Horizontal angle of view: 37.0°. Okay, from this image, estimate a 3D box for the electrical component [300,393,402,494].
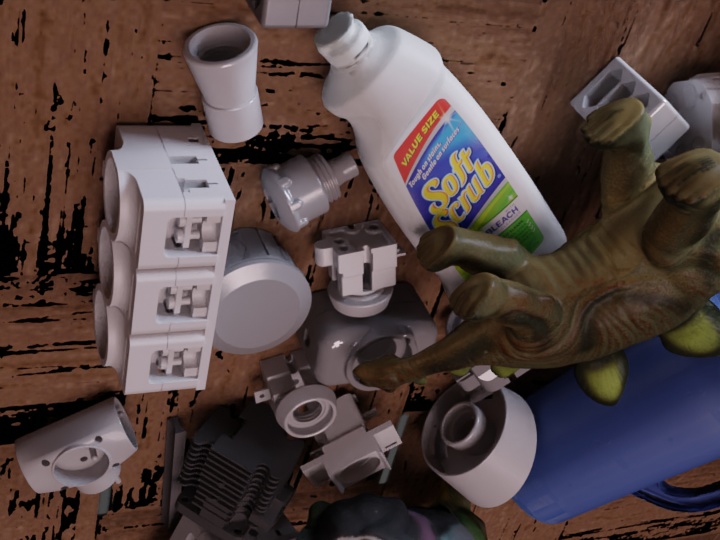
[{"bbox_3d":[-0.011,0.139,0.874,0.081,0.063,0.042,-27,148,-3],"label":"electrical component"}]

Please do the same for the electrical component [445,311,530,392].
[{"bbox_3d":[0.102,0.056,0.864,0.078,0.058,0.057,-33,137,4],"label":"electrical component"}]

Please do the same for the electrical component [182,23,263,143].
[{"bbox_3d":[-0.079,-0.110,0.650,0.044,0.044,0.065,-18,138,-11],"label":"electrical component"}]

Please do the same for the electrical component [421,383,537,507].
[{"bbox_3d":[0.102,0.143,0.909,0.099,0.099,0.064,-44,126,14],"label":"electrical component"}]

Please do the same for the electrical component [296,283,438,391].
[{"bbox_3d":[0.007,0.051,0.812,0.095,0.059,0.053,-5,129,-21],"label":"electrical component"}]

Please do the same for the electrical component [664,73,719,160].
[{"bbox_3d":[0.260,-0.106,0.787,0.051,0.080,0.080,-5,129,-15],"label":"electrical component"}]

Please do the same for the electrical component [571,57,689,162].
[{"bbox_3d":[0.202,-0.102,0.770,0.047,0.065,0.077,-45,132,15],"label":"electrical component"}]

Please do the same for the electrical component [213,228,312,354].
[{"bbox_3d":[-0.078,0.015,0.747,0.080,0.051,0.080,-13,132,-15],"label":"electrical component"}]

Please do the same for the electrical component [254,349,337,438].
[{"bbox_3d":[-0.046,0.095,0.826,0.066,0.055,0.048,-16,133,-13],"label":"electrical component"}]

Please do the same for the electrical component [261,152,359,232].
[{"bbox_3d":[-0.031,-0.057,0.714,0.062,0.048,0.048,-28,134,-11],"label":"electrical component"}]

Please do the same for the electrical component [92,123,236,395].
[{"bbox_3d":[-0.129,-0.006,0.679,0.062,0.089,0.150,-3,129,-23],"label":"electrical component"}]

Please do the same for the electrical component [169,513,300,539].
[{"bbox_3d":[-0.129,0.260,0.912,0.089,0.061,0.150,-2,131,-47],"label":"electrical component"}]

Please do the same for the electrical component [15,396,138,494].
[{"bbox_3d":[-0.203,0.140,0.799,0.077,0.044,0.079,-24,134,-5],"label":"electrical component"}]

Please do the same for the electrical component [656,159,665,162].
[{"bbox_3d":[0.236,-0.039,0.851,0.056,0.050,0.089,0,127,-25],"label":"electrical component"}]

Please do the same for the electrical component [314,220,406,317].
[{"bbox_3d":[0.000,0.000,0.776,0.066,0.048,0.055,-12,124,-16],"label":"electrical component"}]

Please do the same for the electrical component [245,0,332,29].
[{"bbox_3d":[-0.025,-0.171,0.605,0.077,0.065,0.047,-5,129,-22],"label":"electrical component"}]
